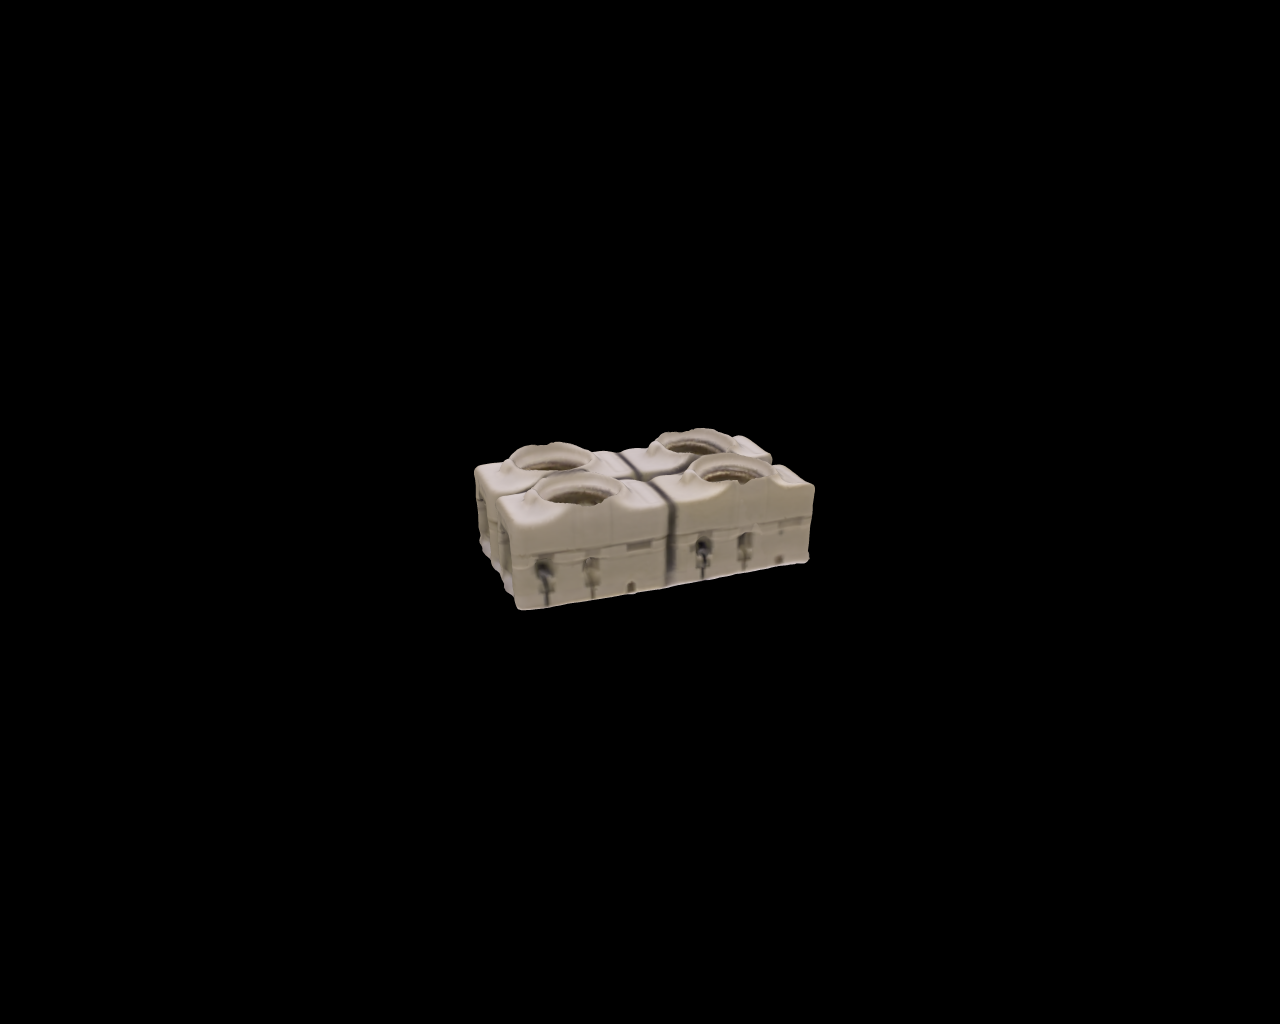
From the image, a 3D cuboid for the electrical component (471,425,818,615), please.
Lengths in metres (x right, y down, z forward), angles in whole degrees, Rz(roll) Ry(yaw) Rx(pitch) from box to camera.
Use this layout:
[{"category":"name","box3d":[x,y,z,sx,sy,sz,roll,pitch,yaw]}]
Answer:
[{"category":"electrical component","box3d":[0.001,-0.003,0.650,0.186,0.060,0.105,-8,24,-18]}]
